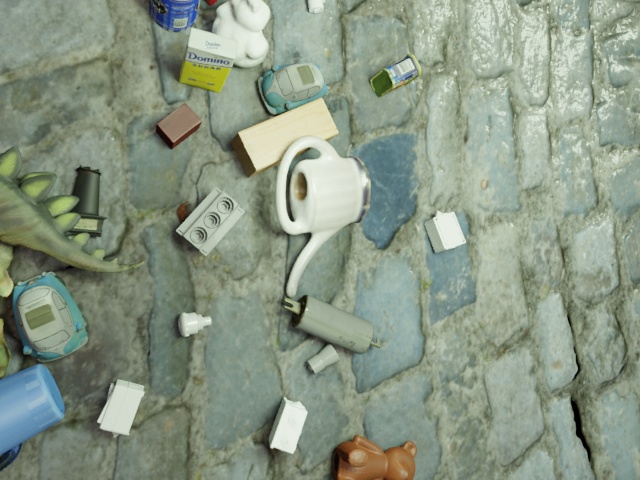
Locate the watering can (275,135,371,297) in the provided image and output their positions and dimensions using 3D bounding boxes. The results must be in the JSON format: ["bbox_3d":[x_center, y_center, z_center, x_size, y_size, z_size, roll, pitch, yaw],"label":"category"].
[{"bbox_3d":[0.003,-0.057,1.128,0.225,0.105,0.343,-10,108,-31],"label":"watering can"}]

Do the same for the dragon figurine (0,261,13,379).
[{"bbox_3d":[-0.652,0.200,0.853,0.241,0.123,0.409,26,93,-32],"label":"dragon figurine"}]

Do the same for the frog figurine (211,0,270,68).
[{"bbox_3d":[-0.161,-0.445,1.090,0.124,0.158,0.137,-33,96,-18],"label":"frog figurine"}]
